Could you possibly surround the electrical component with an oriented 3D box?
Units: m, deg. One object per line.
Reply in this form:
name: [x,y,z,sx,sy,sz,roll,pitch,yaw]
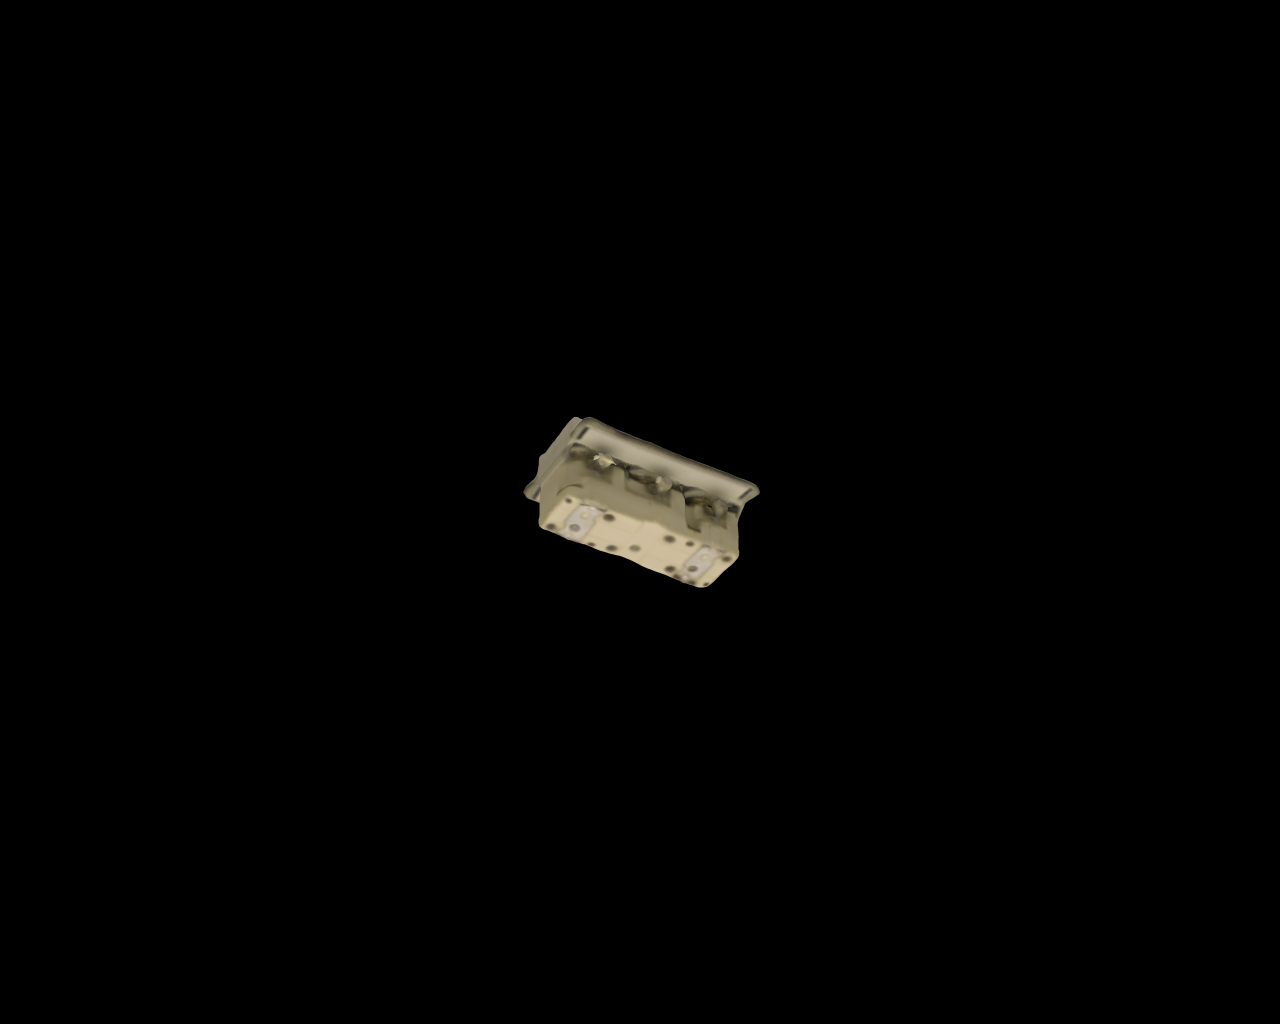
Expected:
electrical component: [0.001,-0.003,0.650,0.121,0.063,0.078,21,-45,-24]
